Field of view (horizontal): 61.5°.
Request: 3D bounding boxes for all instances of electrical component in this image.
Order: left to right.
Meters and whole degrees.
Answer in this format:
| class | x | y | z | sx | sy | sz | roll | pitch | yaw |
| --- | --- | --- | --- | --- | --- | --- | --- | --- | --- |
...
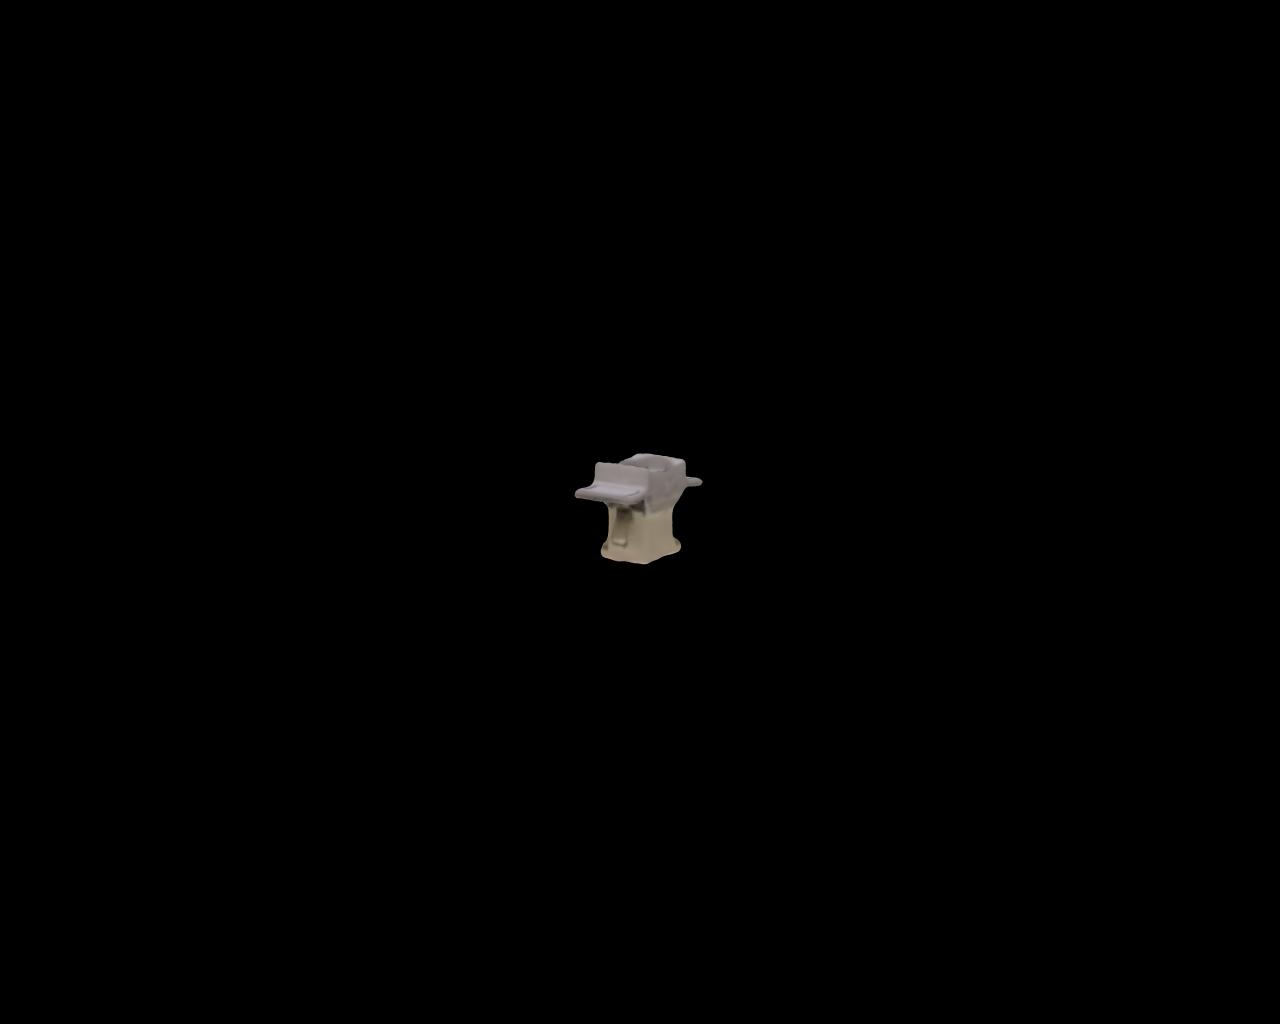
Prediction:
| class | x | y | z | sx | sy | sz | roll | pitch | yaw |
| --- | --- | --- | --- | --- | --- | --- | --- | --- | --- |
| electrical component | 0.001 | -0.003 | 0.650 | 0.042 | 0.063 | 0.081 | 8 | 14 | 35 |
